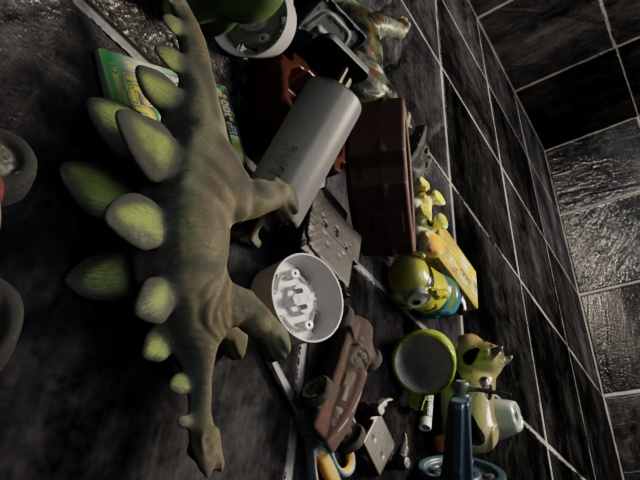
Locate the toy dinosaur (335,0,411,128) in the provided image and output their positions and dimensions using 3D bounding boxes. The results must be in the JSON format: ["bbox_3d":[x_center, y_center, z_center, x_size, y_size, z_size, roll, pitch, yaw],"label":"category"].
[{"bbox_3d":[0.062,-0.298,0.915,0.192,0.131,0.405,12,67,-42],"label":"toy dinosaur"}]

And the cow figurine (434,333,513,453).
[{"bbox_3d":[0.249,0.244,0.875,0.085,0.127,0.195,41,43,-44],"label":"cow figurine"}]

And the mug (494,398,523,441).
[{"bbox_3d":[0.294,0.312,0.926,0.109,0.107,0.081,20,57,-50],"label":"mug"}]

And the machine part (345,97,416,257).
[{"bbox_3d":[0.093,-0.090,0.798,0.201,0.087,0.200,-80,161,-45],"label":"machine part"}]

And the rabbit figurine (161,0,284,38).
[{"bbox_3d":[-0.111,-0.301,0.593,0.121,0.159,0.170,-1,54,-56],"label":"rabbit figurine"}]

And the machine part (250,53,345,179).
[{"bbox_3d":[-0.024,-0.167,0.750,0.179,0.056,0.179,37,43,-44],"label":"machine part"}]

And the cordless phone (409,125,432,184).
[{"bbox_3d":[0.179,-0.116,1.042,0.184,0.089,0.147,69,27,-25],"label":"cordless phone"}]

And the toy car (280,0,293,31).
[{"bbox_3d":[-0.102,-0.386,0.753,0.201,0.056,0.073,45,38,-35],"label":"toy car"}]

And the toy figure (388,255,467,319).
[{"bbox_3d":[0.179,0.084,0.905,0.180,0.082,0.089,21,39,-45],"label":"toy figure"}]

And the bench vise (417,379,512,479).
[{"bbox_3d":[0.185,0.314,0.718,0.223,0.129,0.240,10,81,-64],"label":"bench vise"}]

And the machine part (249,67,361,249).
[{"bbox_3d":[-0.021,-0.101,0.624,0.079,0.079,0.243,41,71,-40],"label":"machine part"}]

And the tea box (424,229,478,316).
[{"bbox_3d":[0.233,0.056,1.016,0.169,0.068,0.098,48,36,-31],"label":"tea box"}]

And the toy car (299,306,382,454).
[{"bbox_3d":[0.033,0.158,0.636,0.089,0.053,0.202,61,23,-17],"label":"toy car"}]

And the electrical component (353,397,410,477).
[{"bbox_3d":[0.073,0.246,0.670,0.078,0.045,0.102,-27,95,-61],"label":"electrical component"}]

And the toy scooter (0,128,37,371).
[{"bbox_3d":[-0.237,-0.006,0.295,0.135,0.075,0.184,27,47,-50],"label":"toy scooter"}]

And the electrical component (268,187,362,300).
[{"bbox_3d":[-0.001,-0.002,0.687,0.114,0.058,0.134,48,37,-36],"label":"electrical component"}]

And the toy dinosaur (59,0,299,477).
[{"bbox_3d":[-0.115,-0.043,0.479,0.198,0.105,0.471,23,54,-51],"label":"toy dinosaur"}]

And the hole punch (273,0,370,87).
[{"bbox_3d":[0.002,-0.283,0.798,0.142,0.116,0.092,25,59,-48],"label":"hole punch"}]

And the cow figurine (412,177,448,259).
[{"bbox_3d":[0.163,-0.023,0.919,0.068,0.098,0.167,35,38,-22],"label":"cow figurine"}]
